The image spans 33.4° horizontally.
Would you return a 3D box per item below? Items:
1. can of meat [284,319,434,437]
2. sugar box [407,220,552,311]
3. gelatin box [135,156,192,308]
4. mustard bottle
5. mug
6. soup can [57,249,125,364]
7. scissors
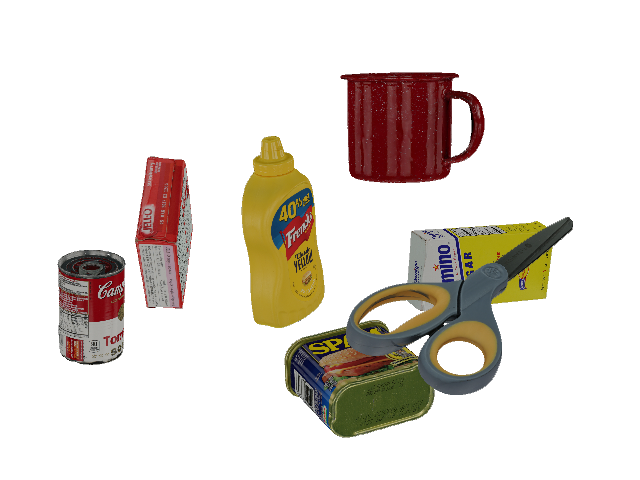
[{"bbox_3d":[0.033,0.115,0.891,0.102,0.057,0.084,-12,25,-24],"label":"can of meat"},{"bbox_3d":[0.194,0.031,1.298,0.176,0.093,0.048,-6,20,-22],"label":"sugar box"},{"bbox_3d":[-0.111,-0.004,0.763,0.030,0.073,0.089,2,-35,-1],"label":"gelatin box"},{"bbox_3d":[-0.041,-0.014,1.096,0.058,0.191,0.096,9,27,33],"label":"mustard bottle"},{"bbox_3d":[0.073,-0.090,0.839,0.117,0.081,0.093,5,12,28],"label":"mug"},{"bbox_3d":[-0.238,0.069,1.107,0.068,0.102,0.068,4,21,-2],"label":"soup can"},{"bbox_3d":[0.109,0.037,0.637,0.201,0.016,0.096,-17,43,-29],"label":"scissors"}]
